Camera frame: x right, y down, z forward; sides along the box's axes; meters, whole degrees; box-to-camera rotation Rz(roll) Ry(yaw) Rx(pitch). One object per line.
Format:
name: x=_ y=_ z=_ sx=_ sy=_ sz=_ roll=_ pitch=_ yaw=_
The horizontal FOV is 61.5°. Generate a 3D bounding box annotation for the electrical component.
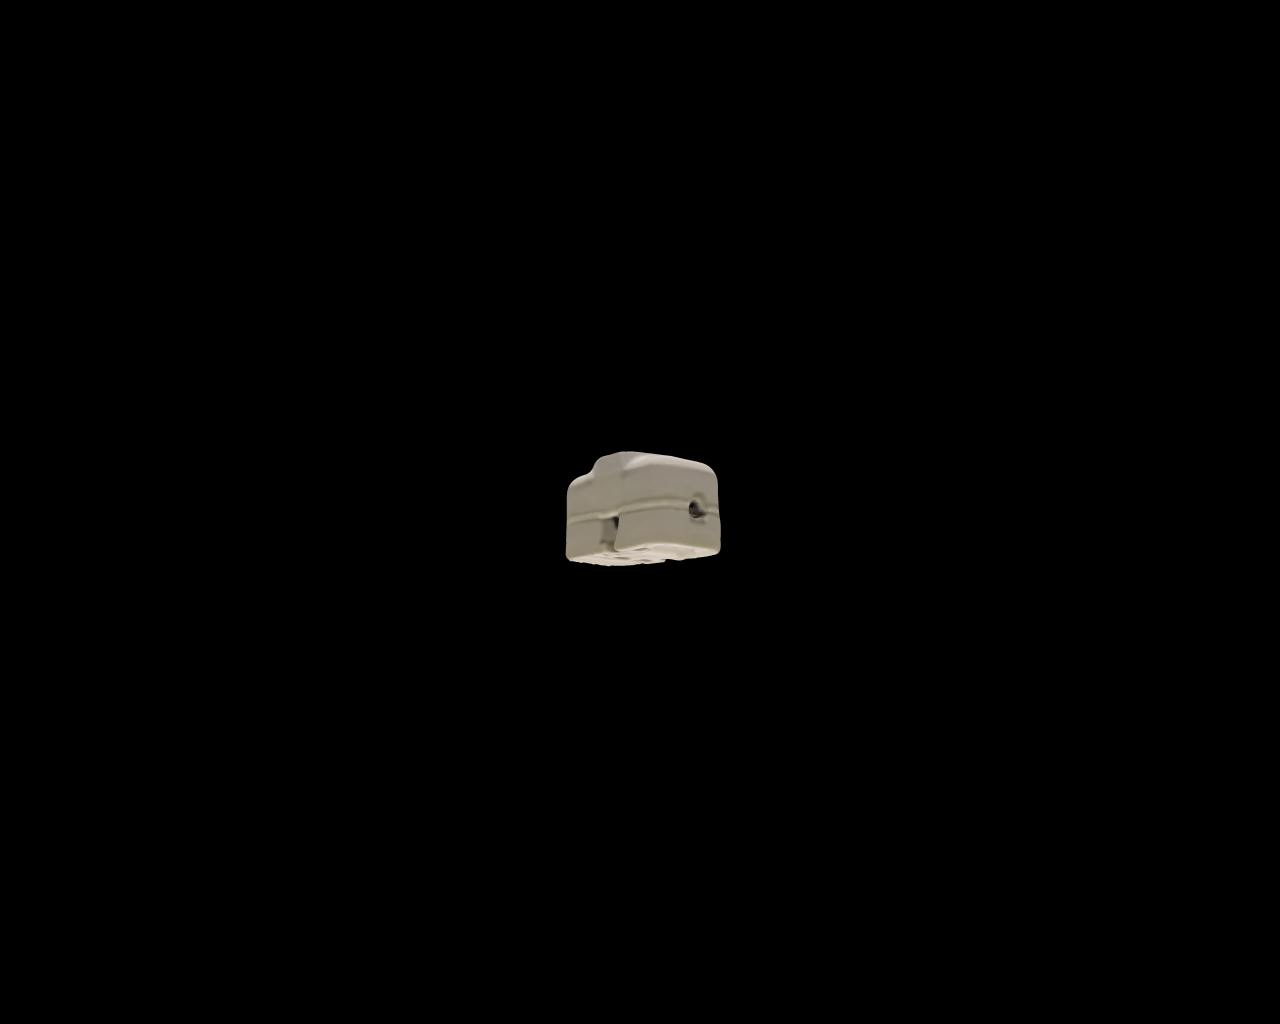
electrical component: x=0.001 y=-0.003 z=0.650 sx=0.054 sy=0.059 sz=0.095 roll=10 pitch=-14 yaw=-42
